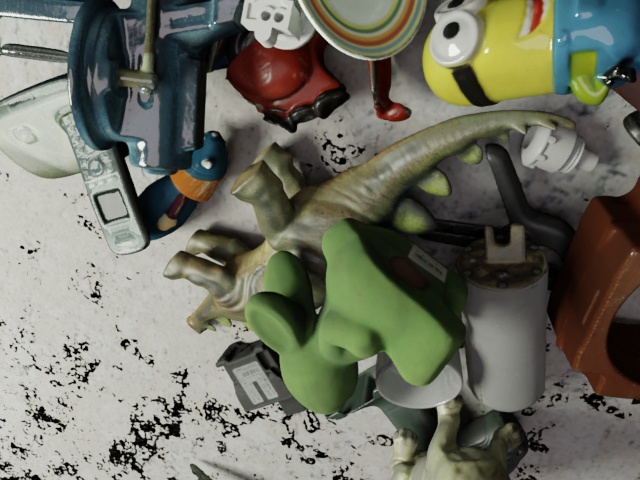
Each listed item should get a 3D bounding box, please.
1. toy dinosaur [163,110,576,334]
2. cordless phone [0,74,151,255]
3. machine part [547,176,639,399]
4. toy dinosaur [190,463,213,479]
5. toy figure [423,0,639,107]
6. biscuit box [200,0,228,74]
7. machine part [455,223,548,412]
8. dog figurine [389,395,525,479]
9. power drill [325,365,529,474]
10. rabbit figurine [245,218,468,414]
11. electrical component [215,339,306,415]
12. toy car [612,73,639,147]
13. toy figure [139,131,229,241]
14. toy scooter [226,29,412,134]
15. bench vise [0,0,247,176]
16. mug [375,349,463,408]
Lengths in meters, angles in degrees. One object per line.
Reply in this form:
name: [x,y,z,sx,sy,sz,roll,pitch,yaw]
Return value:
toy dinosaur: [-0.001,-0.002,0.526,0.198,0.105,0.471,40,128,-13]
cordless phone: [-0.247,-0.067,0.553,0.147,0.089,0.184,-14,97,19]
machine part: [0.311,0.040,0.447,0.202,0.087,0.200,3,126,0]
toy dinosaur: [-0.014,0.431,0.666,0.405,0.192,0.131,18,114,5]
toy figure: [0.165,-0.141,0.395,0.180,0.082,0.089,3,133,22]
biscuit box: [-0.087,-0.254,0.468,0.063,0.059,0.202,25,117,4]
machine part: [0.175,0.083,0.513,0.079,0.079,0.242,-4,128,16]
dog figurine: [0.123,0.259,0.484,0.121,0.191,0.172,19,115,0]
power drill: [0.099,0.237,0.617,0.232,0.086,0.207,-40,95,23]
rabbit figurine: [0.015,0.077,0.443,0.159,0.121,0.170,33,117,-6]
electrical component: [-0.063,0.173,0.650,0.075,0.048,0.119,-20,104,22]
toy car: [0.241,-0.157,0.429,0.202,0.053,0.089,39,136,-2]
toy figure: [-0.144,-0.057,0.565,0.154,0.058,0.064,-37,77,27]
toy scooter: [0.010,-0.149,0.470,0.184,0.075,0.135,-22,88,16]
bench vise: [-0.177,-0.167,0.420,0.241,0.129,0.223,6,116,-1]
mug: [0.099,0.092,0.532,0.081,0.107,0.109,14,129,-8]
